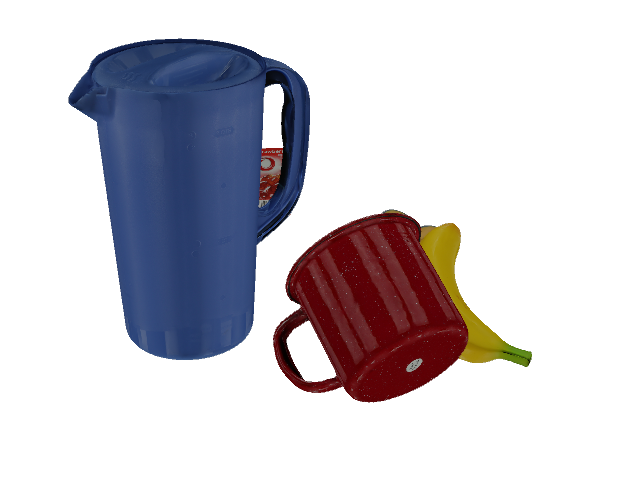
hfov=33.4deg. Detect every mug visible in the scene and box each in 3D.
[{"bbox_3d":[0.026,0.049,0.645,0.117,0.081,0.093,-29,-29,3],"label":"mug"}]

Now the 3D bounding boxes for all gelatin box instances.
[{"bbox_3d":[-0.075,-0.061,1.107,0.089,0.073,0.030,-1,-39,1],"label":"gelatin box"}]

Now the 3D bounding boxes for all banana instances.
[{"bbox_3d":[0.109,0.044,0.890,0.069,0.037,0.198,9,32,-19],"label":"banana"}]

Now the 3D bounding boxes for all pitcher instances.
[{"bbox_3d":[-0.098,-0.033,0.854,0.149,0.243,0.144,10,29,17],"label":"pitcher"}]

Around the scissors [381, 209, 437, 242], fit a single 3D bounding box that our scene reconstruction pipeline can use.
[{"bbox_3d":[0.074,0.000,1.238,0.096,0.016,0.201,37,31,31],"label":"scissors"}]
